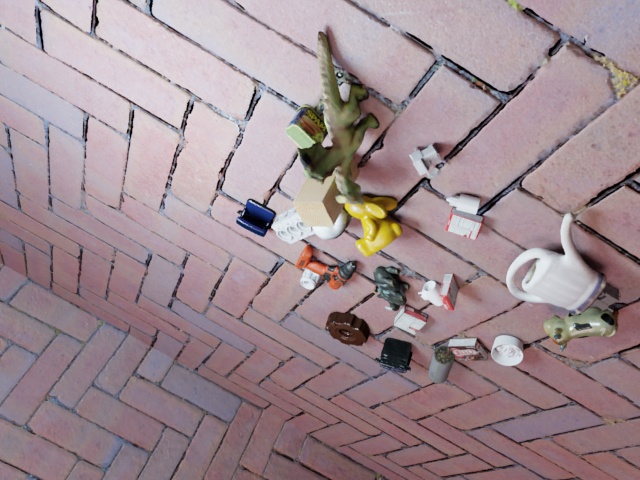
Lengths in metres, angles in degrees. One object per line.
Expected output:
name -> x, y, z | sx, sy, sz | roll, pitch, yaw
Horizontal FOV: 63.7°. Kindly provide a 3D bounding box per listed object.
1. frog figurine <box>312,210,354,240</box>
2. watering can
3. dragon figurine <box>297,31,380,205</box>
frog figurine -> 0.005, -0.077, 1.525 | 0.158, 0.124, 0.137 | 33, 164, -27
watering can -> 0.633, 0.079, 1.336 | 0.225, 0.106, 0.339 | 25, 142, 4
dragon figurine -> 0.026, -0.247, 1.206 | 0.122, 0.248, 0.402 | 2, 139, 35
